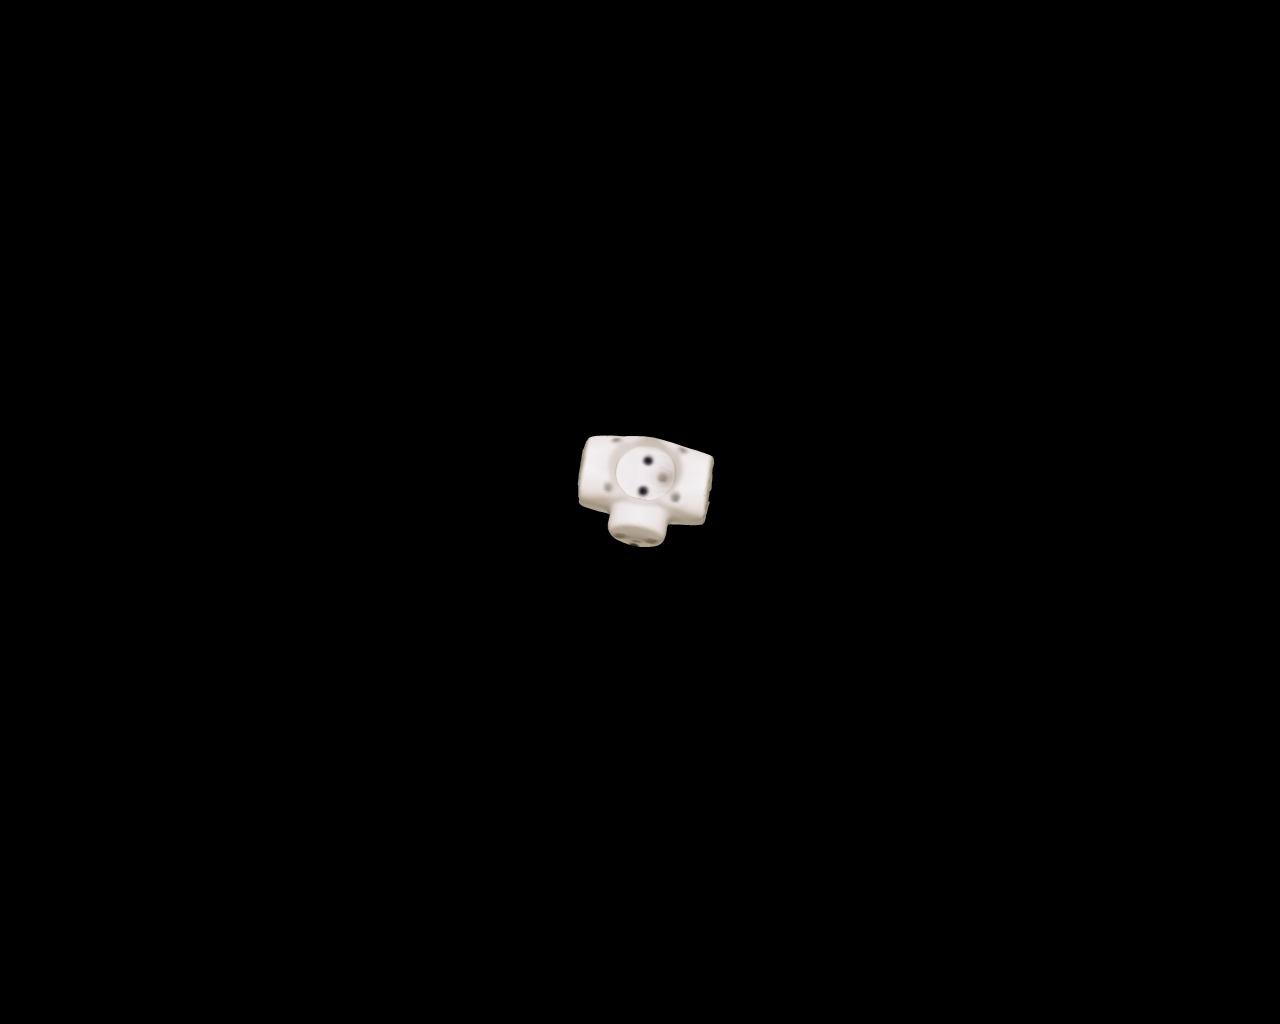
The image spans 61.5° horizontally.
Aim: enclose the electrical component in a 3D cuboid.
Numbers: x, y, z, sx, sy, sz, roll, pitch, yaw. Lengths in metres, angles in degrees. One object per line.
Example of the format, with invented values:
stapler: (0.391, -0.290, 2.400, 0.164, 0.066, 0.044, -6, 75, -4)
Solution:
electrical component: (0.001, -0.003, 0.650, 0.077, 0.079, 0.044, 10, -20, 3)
